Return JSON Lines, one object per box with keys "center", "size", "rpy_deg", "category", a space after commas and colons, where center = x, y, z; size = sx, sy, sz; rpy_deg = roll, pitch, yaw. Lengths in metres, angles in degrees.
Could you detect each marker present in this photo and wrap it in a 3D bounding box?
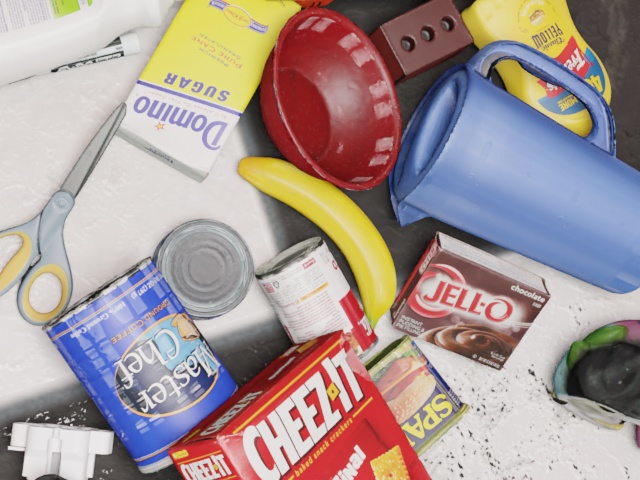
{"center": [-0.213, -0.155, 0.910], "size": [0.121, 0.020, 0.020], "rpy_deg": [-17, 88, -15], "category": "marker"}

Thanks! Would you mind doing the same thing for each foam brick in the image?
{"center": [0.090, -0.181, 0.974], "size": [0.078, 0.051, 0.053], "rpy_deg": [-29, 91, -16], "category": "foam brick"}

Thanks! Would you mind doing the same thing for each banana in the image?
{"center": [0.010, -0.007, 0.940], "size": [0.069, 0.037, 0.198], "rpy_deg": [-37, 93, -16], "category": "banana"}

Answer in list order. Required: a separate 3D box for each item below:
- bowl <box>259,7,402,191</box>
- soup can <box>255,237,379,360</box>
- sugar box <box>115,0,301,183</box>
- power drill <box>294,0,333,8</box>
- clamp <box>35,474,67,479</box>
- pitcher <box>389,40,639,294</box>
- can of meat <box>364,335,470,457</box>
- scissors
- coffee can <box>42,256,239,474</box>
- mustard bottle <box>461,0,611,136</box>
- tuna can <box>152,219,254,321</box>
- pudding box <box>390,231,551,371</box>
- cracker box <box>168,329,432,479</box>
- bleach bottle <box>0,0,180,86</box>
{"center": [0.000, -0.115, 0.920], "size": [0.161, 0.055, 0.162], "rpy_deg": [18, 65, -44], "category": "bowl"}
{"center": [-0.003, 0.057, 0.906], "size": [0.068, 0.069, 0.102], "rpy_deg": [-32, 99, -16], "category": "soup can"}
{"center": [-0.098, -0.148, 0.925], "size": [0.093, 0.048, 0.176], "rpy_deg": [29, 76, -9], "category": "sugar box"}
{"center": [0.043, -0.311, 0.976], "size": [0.187, 0.057, 0.184], "rpy_deg": [-10, 90, -12], "category": "power drill"}
{"center": [-0.161, 0.224, 0.837], "size": [0.171, 0.120, 0.039], "rpy_deg": [-4, 40, -31], "category": "clamp"}
{"center": [0.197, -0.055, 0.944], "size": [0.242, 0.149, 0.145], "rpy_deg": [25, 56, -14], "category": "pitcher"}
{"center": [0.064, 0.144, 0.926], "size": [0.102, 0.057, 0.084], "rpy_deg": [-38, 91, -16], "category": "can of meat"}
{"center": [-0.204, -0.011, 0.880], "size": [0.201, 0.016, 0.096], "rpy_deg": [-43, 102, -4], "category": "scissors"}
{"center": [-0.139, 0.099, 0.850], "size": [0.102, 0.103, 0.140], "rpy_deg": [-35, 97, -16], "category": "coffee can"}
{"center": [0.217, -0.154, 0.999], "size": [0.096, 0.058, 0.191], "rpy_deg": [-31, 92, -22], "category": "mustard bottle"}
{"center": [-0.100, 0.025, 0.909], "size": [0.086, 0.034, 0.086], "rpy_deg": [2, 83, -15], "category": "tuna can"}
{"center": [0.131, 0.054, 0.940], "size": [0.113, 0.039, 0.090], "rpy_deg": [22, 119, -13], "category": "pudding box"}
{"center": [0.008, 0.200, 0.817], "size": [0.163, 0.072, 0.213], "rpy_deg": [-37, 99, -46], "category": "cracker box"}
{"center": [-0.223, -0.180, 0.870], "size": [0.250, 0.068, 0.102], "rpy_deg": [-15, 70, -10], "category": "bleach bottle"}
